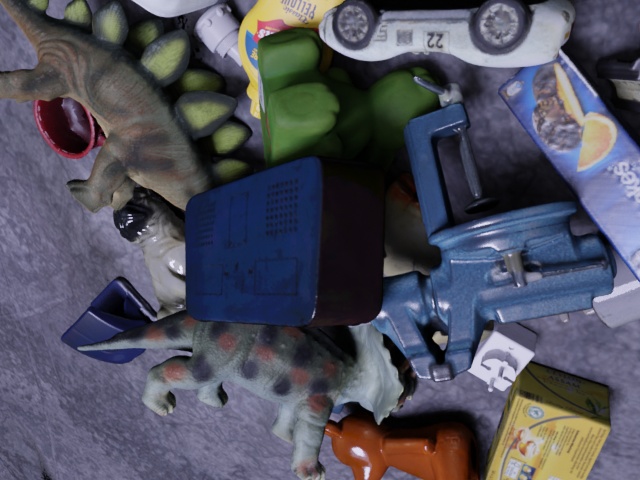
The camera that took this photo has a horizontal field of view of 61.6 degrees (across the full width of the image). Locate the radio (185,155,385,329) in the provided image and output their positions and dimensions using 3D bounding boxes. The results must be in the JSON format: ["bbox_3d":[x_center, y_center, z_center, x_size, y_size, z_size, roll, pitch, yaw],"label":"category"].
[{"bbox_3d":[-0.044,0.010,0.486,0.230,0.073,0.131,-9,80,52],"label":"radio"}]

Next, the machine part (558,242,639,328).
[{"bbox_3d":[0.320,0.013,0.468,0.243,0.079,0.079,-31,99,35],"label":"machine part"}]

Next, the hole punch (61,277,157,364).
[{"bbox_3d":[-0.320,0.139,0.832,0.115,0.092,0.142,47,121,-7],"label":"hole punch"}]

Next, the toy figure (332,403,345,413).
[{"bbox_3d":[-0.030,0.177,0.730,0.155,0.058,0.064,28,106,13],"label":"toy figure"}]

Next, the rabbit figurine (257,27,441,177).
[{"bbox_3d":[0.033,-0.108,0.512,0.170,0.121,0.158,-8,139,-9],"label":"rabbit figurine"}]

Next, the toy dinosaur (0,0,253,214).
[{"bbox_3d":[-0.183,-0.113,0.585,0.198,0.105,0.470,-36,114,3],"label":"toy dinosaur"}]

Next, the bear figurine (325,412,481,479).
[{"bbox_3d":[0.097,0.286,0.680,0.196,0.132,0.120,-8,148,21],"label":"bear figurine"}]

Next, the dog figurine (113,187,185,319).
[{"bbox_3d":[-0.208,0.037,0.732,0.191,0.121,0.172,42,123,18],"label":"dog figurine"}]

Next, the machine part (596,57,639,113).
[{"bbox_3d":[0.286,-0.098,0.436,0.139,0.084,0.039,41,100,-8],"label":"machine part"}]

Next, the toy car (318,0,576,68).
[{"bbox_3d":[0.095,-0.173,0.433,0.202,0.073,0.056,12,128,27],"label":"toy car"}]

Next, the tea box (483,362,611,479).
[{"bbox_3d":[0.253,0.233,0.615,0.098,0.068,0.169,17,120,17],"label":"tea box"}]

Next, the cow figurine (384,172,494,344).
[{"bbox_3d":[0.111,0.037,0.576,0.195,0.085,0.127,45,119,-4],"label":"cow figurine"}]

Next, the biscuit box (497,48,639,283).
[{"bbox_3d":[0.233,-0.063,0.438,0.059,0.063,0.203,-41,71,33],"label":"biscuit box"}]

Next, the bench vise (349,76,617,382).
[{"bbox_3d":[0.115,-0.011,0.460,0.224,0.129,0.240,-15,82,26],"label":"bench vise"}]

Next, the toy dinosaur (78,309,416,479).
[{"bbox_3d":[-0.064,0.132,0.617,0.405,0.131,0.192,24,91,-5],"label":"toy dinosaur"}]
